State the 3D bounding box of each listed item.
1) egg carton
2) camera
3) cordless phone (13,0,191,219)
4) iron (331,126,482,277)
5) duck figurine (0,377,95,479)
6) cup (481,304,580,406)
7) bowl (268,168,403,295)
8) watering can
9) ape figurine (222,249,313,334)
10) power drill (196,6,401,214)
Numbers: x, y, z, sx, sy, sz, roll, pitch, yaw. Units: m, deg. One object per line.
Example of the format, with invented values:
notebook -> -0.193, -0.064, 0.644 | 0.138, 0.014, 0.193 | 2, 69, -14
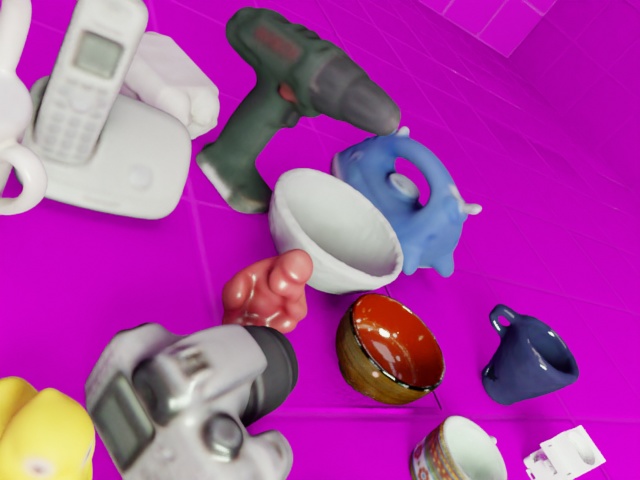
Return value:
egg carton -> -0.188, -0.181, 0.665 | 0.150, 0.069, 0.107 | 47, 32, 12
camera -> -0.063, 0.112, 0.394 | 0.143, 0.100, 0.137 | 51, 33, 18
cordless phone -> -0.165, -0.112, 0.489 | 0.148, 0.185, 0.094 | 12, 40, -37
iron -> 0.109, -0.076, 0.777 | 0.119, 0.141, 0.257 | 6, 45, -43
duck figurine -> -0.154, 0.113, 0.309 | 0.078, 0.086, 0.104 | -3, 51, -48
cup -> 0.225, 0.140, 0.670 | 0.117, 0.095, 0.092 | 46, 31, 10
bowl -> 0.006, 0.002, 0.632 | 0.168, 0.074, 0.167 | 28, 33, -19
watering can -> -0.248, -0.093, 0.367 | 0.173, 0.193, 0.101 | 27, 33, -20
ape figurine -> -0.040, 0.043, 0.514 | 0.078, 0.092, 0.076 | 35, 31, -8
power drill -> -0.042, -0.132, 0.624 | 0.229, 0.208, 0.076 | 51, 33, 18
